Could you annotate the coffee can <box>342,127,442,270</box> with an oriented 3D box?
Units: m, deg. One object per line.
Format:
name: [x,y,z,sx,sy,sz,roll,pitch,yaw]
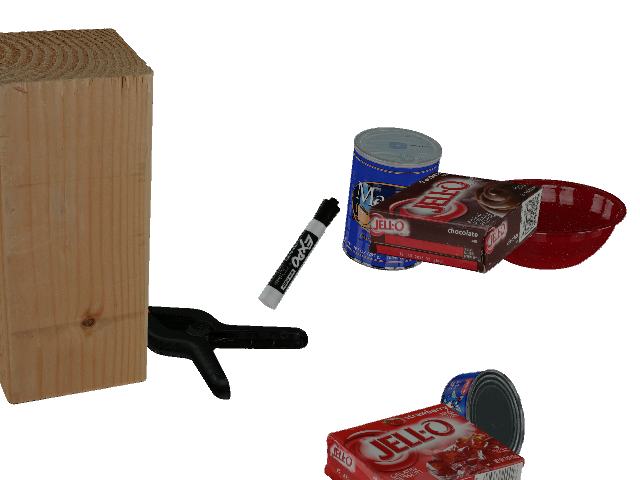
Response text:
coffee can: [0.083,-0.050,1.264,0.103,0.140,0.103,4,28,-3]

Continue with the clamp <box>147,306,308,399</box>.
clamp: [-0.141,0.121,1.248,0.210,0.036,0.164,13,24,23]

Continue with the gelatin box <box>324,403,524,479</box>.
gelatin box: [0.058,0.127,0.607,0.089,0.030,0.073,-7,23,-33]

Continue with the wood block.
wood block: [-0.158,-0.015,0.650,0.090,0.206,0.090,-7,30,-25]

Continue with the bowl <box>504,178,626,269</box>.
bowl: [0.227,-0.013,1.092,0.162,0.055,0.162,-1,22,0]

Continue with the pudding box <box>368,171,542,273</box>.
pudding box: [0.098,-0.016,0.769,0.090,0.039,0.113,11,20,28]

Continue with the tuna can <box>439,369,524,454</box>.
tuna can: [0.142,0.158,0.939,0.034,0.086,0.085,-15,-10,41]

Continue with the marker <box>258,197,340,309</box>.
marker: [-0.018,0.010,1.002,0.020,0.121,0.020,31,-15,9]
